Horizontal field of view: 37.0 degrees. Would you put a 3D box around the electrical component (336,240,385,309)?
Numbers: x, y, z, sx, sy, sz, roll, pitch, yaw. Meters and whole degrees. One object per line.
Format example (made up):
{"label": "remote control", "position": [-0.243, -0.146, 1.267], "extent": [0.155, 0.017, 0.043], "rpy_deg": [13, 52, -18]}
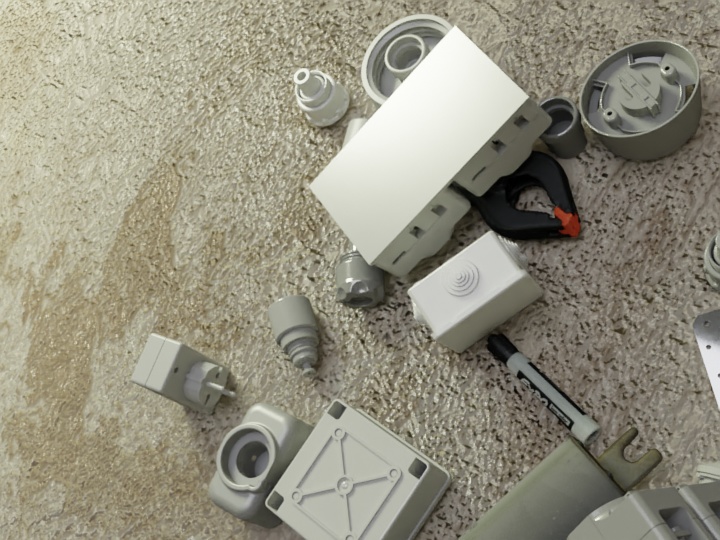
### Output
{"label": "electrical component", "position": [0.000, 0.000, 0.954], "extent": [0.043, 0.043, 0.062], "rpy_deg": [-13, 62, 21]}

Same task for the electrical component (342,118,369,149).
{"label": "electrical component", "position": [0.002, -0.104, 0.999], "extent": [0.040, 0.040, 0.078], "rpy_deg": [6, 72, 28]}

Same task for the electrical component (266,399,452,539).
{"label": "electrical component", "position": [-0.001, 0.179, 0.869], "extent": [0.109, 0.056, 0.108], "rpy_deg": [31, 85, 33]}

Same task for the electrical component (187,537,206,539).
{"label": "electrical component", "position": [-0.110, 0.272, 0.884], "extent": [0.096, 0.061, 0.061], "rpy_deg": [29, 83, 25]}

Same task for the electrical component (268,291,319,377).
{"label": "electrical component", "position": [-0.055, 0.059, 0.958], "extent": [0.040, 0.040, 0.078], "rpy_deg": [-28, 59, 13]}

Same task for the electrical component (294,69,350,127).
{"label": "electrical component", "position": [-0.042, -0.171, 1.037], "extent": [0.048, 0.062, 0.048], "rpy_deg": [-10, 65, 22]}

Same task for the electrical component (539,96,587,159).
{"label": "electrical component", "position": [0.172, -0.120, 0.919], "extent": [0.040, 0.046, 0.040], "rpy_deg": [-10, 65, 22]}

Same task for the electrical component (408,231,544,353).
{"label": "electrical component", "position": [0.093, 0.018, 0.868], "extent": [0.100, 0.100, 0.048], "rpy_deg": [-36, 70, 8]}

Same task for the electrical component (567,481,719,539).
{"label": "electrical component", "position": [0.163, 0.215, 0.700], "extent": [0.186, 0.105, 0.060], "rpy_deg": [-56, 49, 29]}

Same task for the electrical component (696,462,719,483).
{"label": "electrical component", "position": [0.265, 0.164, 0.731], "extent": [0.080, 0.080, 0.051], "rpy_deg": [13, 80, 30]}

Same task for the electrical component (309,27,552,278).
{"label": "electrical component", "position": [0.060, -0.096, 0.916], "extent": [0.186, 0.060, 0.105], "rpy_deg": [-46, 54, 13]}

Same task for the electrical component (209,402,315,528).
{"label": "electrical component", "position": [-0.083, 0.165, 0.914], "extent": [0.054, 0.059, 0.095], "rpy_deg": [22, 79, 32]}

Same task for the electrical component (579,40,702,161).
{"label": "electrical component", "position": [0.233, -0.141, 0.887], "extent": [0.099, 0.064, 0.099], "rpy_deg": [-10, 65, 22]}

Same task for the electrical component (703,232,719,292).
{"label": "electrical component", "position": [0.281, -0.011, 0.808], "extent": [0.048, 0.062, 0.048], "rpy_deg": [-10, 65, 22]}

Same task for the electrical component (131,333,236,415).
{"label": "electrical component", "position": [-0.145, 0.099, 0.959], "extent": [0.076, 0.083, 0.047], "rpy_deg": [15, 76, 30]}

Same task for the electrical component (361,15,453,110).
{"label": "electrical component", "position": [0.053, -0.185, 0.996], "extent": [0.108, 0.060, 0.108], "rpy_deg": [-10, 65, 23]}
